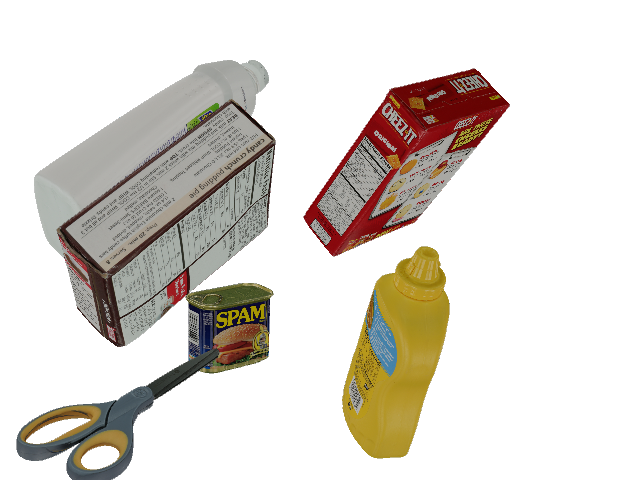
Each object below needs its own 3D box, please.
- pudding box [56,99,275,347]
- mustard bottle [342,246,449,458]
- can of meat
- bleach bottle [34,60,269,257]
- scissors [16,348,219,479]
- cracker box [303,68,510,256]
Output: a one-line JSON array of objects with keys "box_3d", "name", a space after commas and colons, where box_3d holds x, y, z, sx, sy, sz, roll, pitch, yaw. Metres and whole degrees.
[{"box_3d": [-0.075, -0.007, 0.540, 0.113, 0.039, 0.090, -42, -17, -23], "name": "pudding box"}, {"box_3d": [0.066, 0.085, 0.889, 0.058, 0.192, 0.096, 2, 37, -15], "name": "mustard bottle"}, {"box_3d": [-0.107, 0.102, 1.251, 0.101, 0.084, 0.058, -9, 19, -37], "name": "can of meat"}, {"box_3d": [-0.139, -0.083, 0.960, 0.068, 0.103, 0.250, 33, 55, 23], "name": "bleach bottle"}, {"box_3d": [-0.139, 0.139, 0.847, 0.201, 0.016, 0.096, -17, 36, -35], "name": "scissors"}, {"box_3d": [0.094, -0.090, 1.220, 0.163, 0.072, 0.214, -22, -25, -45], "name": "cracker box"}]
